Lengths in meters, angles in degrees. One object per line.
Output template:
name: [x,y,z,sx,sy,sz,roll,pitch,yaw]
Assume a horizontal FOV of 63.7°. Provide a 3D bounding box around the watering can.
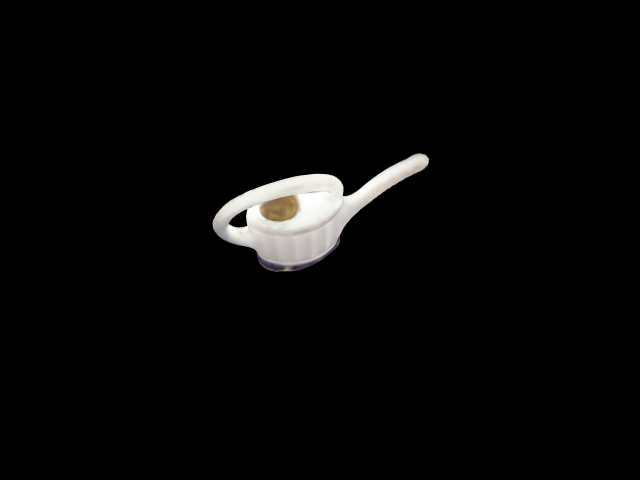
watering can: [0.003,-0.043,0.850,0.348,0.106,0.220,-13,-26,-7]
